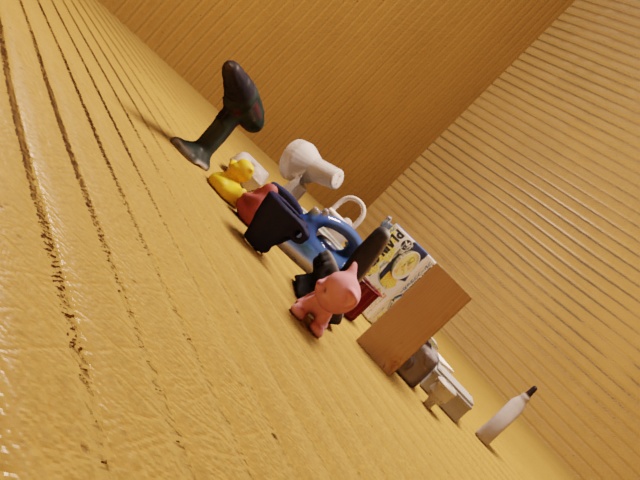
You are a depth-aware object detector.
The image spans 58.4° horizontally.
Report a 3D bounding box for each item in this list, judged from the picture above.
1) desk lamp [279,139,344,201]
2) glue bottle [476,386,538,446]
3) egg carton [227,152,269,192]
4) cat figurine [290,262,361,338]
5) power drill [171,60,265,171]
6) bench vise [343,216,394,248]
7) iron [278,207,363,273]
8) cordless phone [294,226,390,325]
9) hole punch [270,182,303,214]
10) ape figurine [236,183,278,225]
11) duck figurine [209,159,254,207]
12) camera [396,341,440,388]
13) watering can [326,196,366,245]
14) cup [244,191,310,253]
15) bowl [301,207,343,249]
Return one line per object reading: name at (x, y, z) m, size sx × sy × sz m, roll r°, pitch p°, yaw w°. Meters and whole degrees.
desk lamp at (-0.049, -0.146, 1.556) m, size 0.202 × 0.213 × 0.118 m, roll 48°, pitch 6°, yaw 31°
glue bottle at (0.426, 0.391, 1.295) m, size 0.037 × 0.173 × 0.078 m, roll 47°, pitch 5°, yaw 19°
egg carton at (-0.190, -0.180, 1.510) m, size 0.107 × 0.069 × 0.150 m, roll 44°, pitch 5°, yaw -7°
cat figurine at (0.021, 0.082, 0.853) m, size 0.067 × 0.117 × 0.128 m, roll 45°, pitch 5°, yaw -1°
power drill at (-0.204, -0.250, 1.190) m, size 0.075 × 0.208 × 0.230 m, roll 46°, pitch 5°, yaw 14°
bench vise at (0.157, 0.051, 1.585) m, size 0.207 × 0.219 × 0.122 m, roll 47°, pitch 5°, yaw 18°
iron at (0.012, 0.004, 1.253) m, size 0.259 × 0.141 × 0.118 m, roll 42°, pitch 6°, yaw -34°
cordless phone at (0.049, 0.045, 0.990) m, size 0.094 × 0.185 × 0.147 m, roll 43°, pitch 5°, yaw -18°
hole punch at (-0.093, -0.072, 1.313) m, size 0.108 × 0.091 × 0.101 m, roll 45°, pitch 5°, yaw 5°
ape figurine at (-0.117, -0.072, 1.118) m, size 0.078 × 0.092 × 0.076 m, roll 42°, pitch 6°, yaw -29°
duck figurine at (-0.168, -0.123, 1.155) m, size 0.078 × 0.086 × 0.104 m, roll 39°, pitch 8°, yaw -47°
camera at (0.181, 0.212, 1.182) m, size 0.143 × 0.100 × 0.137 m, roll 46°, pitch 5°, yaw 13°
watering can at (0.050, -0.047, 1.661) m, size 0.101 × 0.194 × 0.173 m, roll 44°, pitch 5°, yaw -8°
cup at (-0.075, -0.015, 0.982) m, size 0.117 × 0.095 × 0.092 m, roll 48°, pitch 6°, yaw 33°
bowl at (-0.018, -0.003, 1.449) m, size 0.167 × 0.074 × 0.167 m, roll 45°, pitch 5°, yaw -5°
